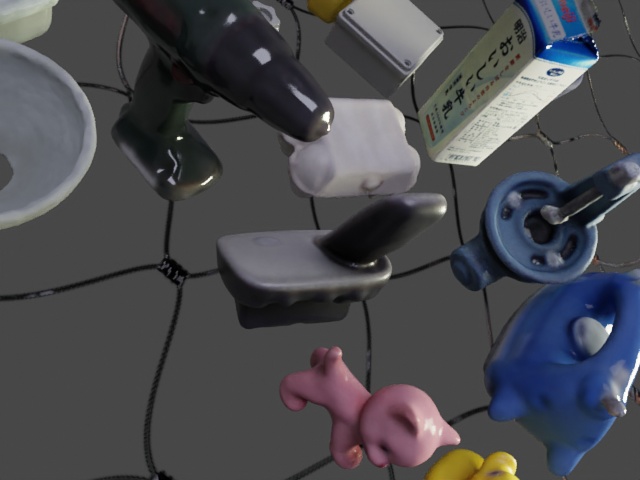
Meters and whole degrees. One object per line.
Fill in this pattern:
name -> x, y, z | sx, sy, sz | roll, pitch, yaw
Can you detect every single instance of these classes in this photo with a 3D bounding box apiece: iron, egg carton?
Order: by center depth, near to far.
iron -> 0.273, 0.097, 0.576 | 0.119, 0.141, 0.259 | 41, 55, -2
egg carton -> 0.031, -0.093, 0.597 | 0.151, 0.069, 0.107 | -7, 69, -29

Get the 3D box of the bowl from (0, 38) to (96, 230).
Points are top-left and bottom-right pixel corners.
bowl -> -0.263, -0.072, 0.440 | 0.168, 0.074, 0.167 | 11, 61, -21

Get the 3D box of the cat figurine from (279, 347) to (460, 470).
cat figurine -> 0.043, 0.135, 0.459 | 0.128, 0.117, 0.067 | 46, 55, 2

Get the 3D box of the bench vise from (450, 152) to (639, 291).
bench vise -> 0.253, -0.042, 0.589 | 0.121, 0.219, 0.208 | 45, 55, 1

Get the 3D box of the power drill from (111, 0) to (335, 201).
power drill -> -0.102, -0.123, 0.463 | 0.229, 0.208, 0.076 | 49, 55, 4

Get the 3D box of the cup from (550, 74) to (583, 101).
cup -> 0.272, -0.217, 0.763 | 0.118, 0.094, 0.091 | 13, 60, -20

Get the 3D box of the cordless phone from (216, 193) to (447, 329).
cordless phone -> 0.004, 0.002, 0.466 | 0.148, 0.184, 0.094 | -6, 68, -28

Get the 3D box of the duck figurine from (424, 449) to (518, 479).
duck figurine -> 0.134, 0.224, 0.478 | 0.077, 0.086, 0.105 | 35, 55, -6
